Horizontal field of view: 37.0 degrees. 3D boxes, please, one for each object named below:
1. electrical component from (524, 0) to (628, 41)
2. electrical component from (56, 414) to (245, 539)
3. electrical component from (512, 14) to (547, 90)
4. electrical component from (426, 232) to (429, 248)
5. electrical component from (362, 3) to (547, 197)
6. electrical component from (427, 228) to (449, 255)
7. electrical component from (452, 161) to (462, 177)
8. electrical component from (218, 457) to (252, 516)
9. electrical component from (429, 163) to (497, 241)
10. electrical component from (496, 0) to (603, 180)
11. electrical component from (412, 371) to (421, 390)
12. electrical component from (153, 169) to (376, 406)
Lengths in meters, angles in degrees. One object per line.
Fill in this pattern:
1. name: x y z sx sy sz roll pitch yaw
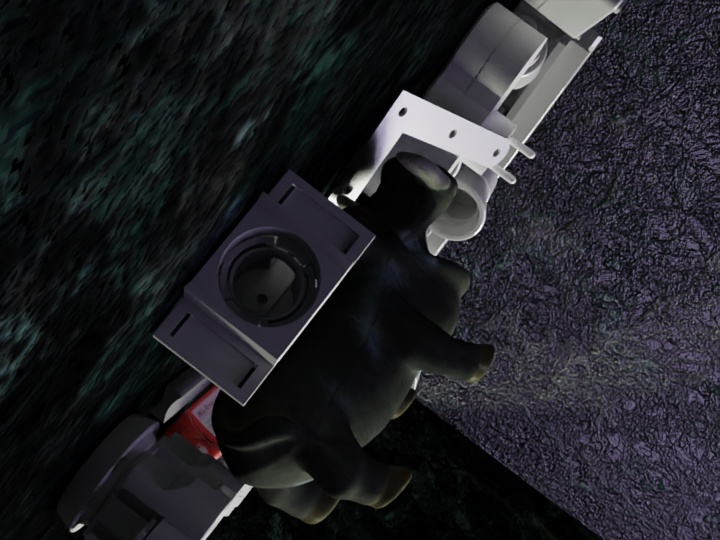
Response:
1. electrical component: 0.126 -0.178 0.609 0.061 0.061 0.096 -53 -176 -2
2. electrical component: -0.090 0.099 0.458 0.058 0.057 0.078 -54 177 15
3. electrical component: 0.098 -0.143 0.686 0.043 0.043 0.062 -53 176 -8
4. electrical component: 0.000 0.000 0.689 0.074 0.052 0.138 -10 -159 13
5. electrical component: 0.069 -0.082 0.645 0.138 0.074 0.052 -54 177 14
6. electrical component: 0.043 -0.041 0.816 0.108 0.060 0.108 -53 177 -4
7. electrical component: 0.049 -0.079 0.705 0.040 0.040 0.046 -55 -178 22
8. electrical component: -0.121 0.178 0.887 0.073 0.052 0.138 -53 177 -1
9. electrical component: 0.072 -0.054 0.740 0.044 0.044 0.065 -56 180 35
10. electrical component: 0.109 -0.131 0.773 0.121 0.063 0.078 -55 176 34
11. electrical component: 0.000 0.048 0.795 0.108 0.108 0.060 -57 -178 45
12. electrical component: -0.036 0.009 0.408 0.081 0.042 0.064 -52 178 -16
